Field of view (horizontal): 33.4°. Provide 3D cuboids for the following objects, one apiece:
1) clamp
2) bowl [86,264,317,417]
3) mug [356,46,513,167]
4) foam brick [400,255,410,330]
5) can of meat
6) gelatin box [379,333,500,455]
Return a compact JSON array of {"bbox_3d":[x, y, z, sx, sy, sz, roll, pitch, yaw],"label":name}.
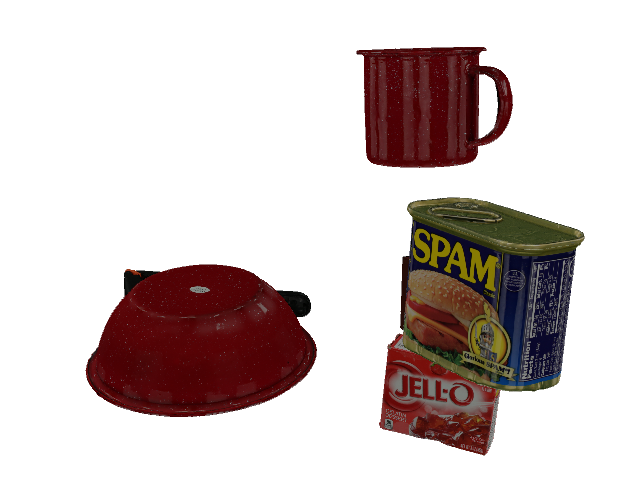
[{"bbox_3d":[-0.138,0.065,1.073,0.210,0.036,0.164,12,20,37],"label":"clamp"},{"bbox_3d":[-0.084,0.059,0.740,0.162,0.055,0.162,-2,21,1],"label":"bowl"},{"bbox_3d":[0.083,-0.096,0.763,0.117,0.081,0.093,6,13,33],"label":"mug"},{"bbox_3d":[0.114,0.055,1.048,0.051,0.078,0.053,-11,19,-33],"label":"foam brick"},{"bbox_3d":[0.091,0.028,0.591,0.057,0.084,0.102,-7,18,-34],"label":"can of meat"},{"bbox_3d":[0.093,0.119,0.829,0.089,0.073,0.030,12,22,19],"label":"gelatin box"}]
